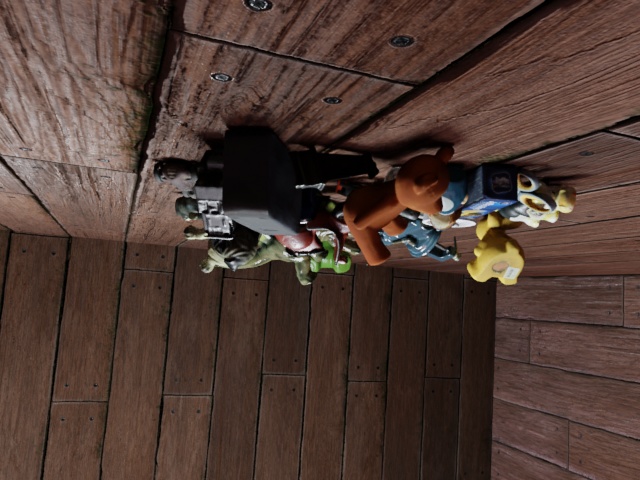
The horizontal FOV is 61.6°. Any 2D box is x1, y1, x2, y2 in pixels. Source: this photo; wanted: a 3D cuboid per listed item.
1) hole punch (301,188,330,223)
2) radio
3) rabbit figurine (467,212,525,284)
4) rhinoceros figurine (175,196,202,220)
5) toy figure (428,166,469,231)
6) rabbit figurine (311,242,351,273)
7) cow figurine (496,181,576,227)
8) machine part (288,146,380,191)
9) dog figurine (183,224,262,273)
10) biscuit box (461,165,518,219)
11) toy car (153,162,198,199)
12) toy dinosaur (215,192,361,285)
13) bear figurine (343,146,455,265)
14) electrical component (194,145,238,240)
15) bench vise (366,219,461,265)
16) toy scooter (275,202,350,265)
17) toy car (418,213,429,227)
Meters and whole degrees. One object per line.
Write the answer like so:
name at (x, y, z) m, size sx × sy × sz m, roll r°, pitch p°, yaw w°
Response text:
hole punch at (-0.061, -0.091, 1.041) m, size 0.142 × 0.092 × 0.116 m, roll -7°, pitch -158°, yaw 13°
radio at (-0.086, -0.083, 0.862) m, size 0.073 × 0.131 × 0.229 m, roll 1°, pitch 173°, yaw 12°
rabbit figurine at (0.417, -0.001, 1.290) m, size 0.122 × 0.173 × 0.162 m, roll 3°, pitch 129°, yaw 1°
rhinoceros figurine at (-0.264, -0.084, 1.277) m, size 0.191 × 0.073 × 0.112 m, roll 0°, pitch -177°, yaw 20°
toy figure at (0.219, -0.063, 0.941) m, size 0.058 × 0.064 × 0.154 m, roll -26°, pitch 146°, yaw -16°
rabbit figurine at (0.025, -0.024, 1.339) m, size 0.121 × 0.170 × 0.159 m, roll 5°, pitch -145°, yaw 10°
cow figurine at (0.388, -0.072, 0.980) m, size 0.098 × 0.068 × 0.167 m, roll 10°, pitch 172°, yaw -4°
machine part at (0.022, -0.113, 0.837) m, size 0.139 × 0.084 × 0.039 m, roll -3°, pitch 144°, yaw -18°
dog figurine at (-0.142, -0.008, 1.007) m, size 0.191 × 0.172 × 0.121 m, roll -2°, pitch 126°, yaw 52°
biscuit box at (0.283, -0.081, 0.958) m, size 0.059 × 0.062 × 0.202 m, roll 2°, pitch 174°, yaw -4°
toy car at (-0.256, -0.112, 1.074) m, size 0.089 × 0.053 × 0.202 m, roll 0°, pitch 172°, yaw 6°
toy dinosaur at (-0.059, -0.005, 1.214) m, size 0.471 × 0.105 × 0.198 m, roll -32°, pitch 113°, yaw 30°
bear figurine at (0.134, -0.055, 0.832) m, size 0.196 × 0.120 × 0.131 m, roll -19°, pitch 117°, yaw 43°
electrical component at (-0.162, -0.085, 0.883) m, size 0.058 × 0.115 × 0.134 m, roll 2°, pitch 130°, yaw 2°
bench vise at (0.250, 0.001, 1.375) m, size 0.240 × 0.129 × 0.223 m, roll 26°, pitch 145°, yaw -21°
toy scooter at (-0.002, -0.003, 1.092) m, size 0.184 × 0.135 × 0.075 m, roll -7°, pitch -149°, yaw 9°
toy car at (0.211, -0.065, 1.191) m, size 0.201 × 0.056 × 0.074 m, roll 9°, pitch 178°, yaw -27°
